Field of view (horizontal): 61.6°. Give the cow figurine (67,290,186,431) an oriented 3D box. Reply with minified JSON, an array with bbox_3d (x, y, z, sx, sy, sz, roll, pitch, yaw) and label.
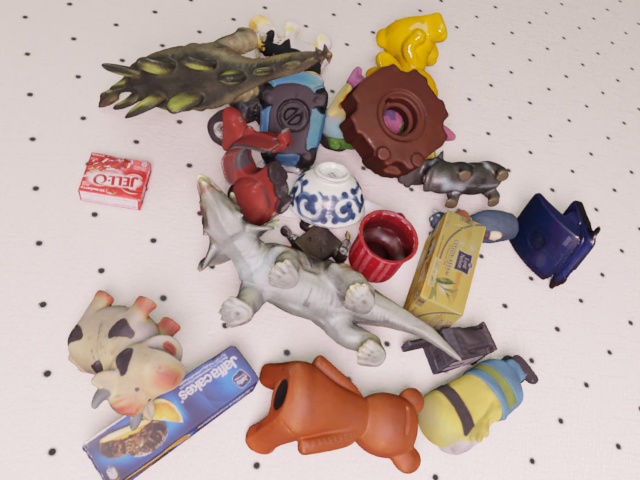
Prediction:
[{"bbox_3d":[-0.223,0.131,0.609,0.085,0.195,0.127,51,56,-37],"label":"cow figurine"}]

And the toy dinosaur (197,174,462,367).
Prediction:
[{"bbox_3d":[-0.011,0.062,0.735,0.405,0.131,0.192,27,16,-16],"label":"toy dinosaur"}]

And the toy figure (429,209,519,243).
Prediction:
[{"bbox_3d":[0.255,-0.022,0.904,0.154,0.064,0.057,0,97,-10],"label":"toy figure"}]

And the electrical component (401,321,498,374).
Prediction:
[{"bbox_3d":[0.180,0.156,0.762,0.119,0.074,0.048,-6,61,-24],"label":"electrical component"}]

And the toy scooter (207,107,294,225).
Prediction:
[{"bbox_3d":[-0.085,-0.105,0.774,0.135,0.183,0.075,0,27,35],"label":"toy scooter"}]

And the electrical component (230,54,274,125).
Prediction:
[{"bbox_3d":[-0.099,-0.261,0.951,0.134,0.058,0.115,-35,72,-31],"label":"electrical component"}]

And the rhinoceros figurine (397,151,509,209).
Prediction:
[{"bbox_3d":[0.229,-0.112,0.926,0.190,0.073,0.112,2,37,-9],"label":"rhinoceros figurine"}]

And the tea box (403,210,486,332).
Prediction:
[{"bbox_3d":[0.186,0.051,0.815,0.068,0.098,0.169,24,58,2],"label":"tea box"}]

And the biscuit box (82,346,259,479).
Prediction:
[{"bbox_3d":[-0.170,0.207,0.638,0.203,0.062,0.059,-32,73,-29],"label":"biscuit box"}]

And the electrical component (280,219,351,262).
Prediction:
[{"bbox_3d":[-0.001,-0.001,0.825,0.078,0.045,0.102,-30,71,-31],"label":"electrical component"}]

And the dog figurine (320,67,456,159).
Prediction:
[{"bbox_3d":[0.121,-0.196,0.946,0.219,0.108,0.191,29,55,-1],"label":"dog figurine"}]

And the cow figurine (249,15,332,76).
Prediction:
[{"bbox_3d":[-0.067,-0.357,1.016,0.167,0.068,0.098,22,62,-1],"label":"cow figurine"}]

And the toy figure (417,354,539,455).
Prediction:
[{"bbox_3d":[0.211,0.216,0.732,0.180,0.082,0.089,-31,61,-25],"label":"toy figure"}]

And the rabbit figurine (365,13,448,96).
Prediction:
[{"bbox_3d":[0.177,-0.341,1.049,0.162,0.122,0.173,-6,80,-16],"label":"rabbit figurine"}]

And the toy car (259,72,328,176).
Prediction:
[{"bbox_3d":[-0.041,-0.188,0.872,0.109,0.103,0.161,5,101,4],"label":"toy car"}]

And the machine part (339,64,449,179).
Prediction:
[{"bbox_3d":[0.121,-0.191,0.859,0.179,0.056,0.179,3,80,-18],"label":"machine part"}]

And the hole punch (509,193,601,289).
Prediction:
[{"bbox_3d":[0.381,-0.004,0.889,0.092,0.142,0.116,14,43,-10],"label":"hole punch"}]

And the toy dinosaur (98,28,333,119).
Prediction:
[{"bbox_3d":[-0.165,-0.226,0.747,0.472,0.105,0.198,-3,24,30],"label":"toy dinosaur"}]

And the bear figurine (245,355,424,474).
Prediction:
[{"bbox_3d":[0.026,0.219,0.673,0.196,0.132,0.120,23,55,-23],"label":"bear figurine"}]
